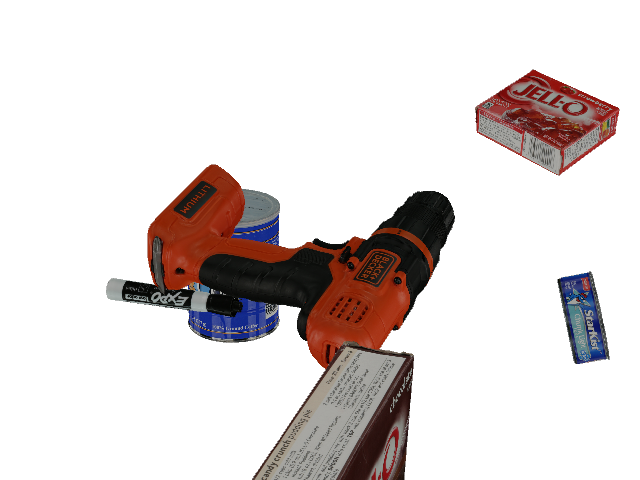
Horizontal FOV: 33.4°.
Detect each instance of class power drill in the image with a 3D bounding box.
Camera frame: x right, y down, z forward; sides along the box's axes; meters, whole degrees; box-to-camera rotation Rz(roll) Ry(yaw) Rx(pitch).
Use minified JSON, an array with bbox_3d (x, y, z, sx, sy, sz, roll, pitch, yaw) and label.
[{"bbox_3d":[-0.013,0.003,0.759,0.188,0.057,0.184,16,39,21],"label":"power drill"}]

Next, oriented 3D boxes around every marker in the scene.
[{"bbox_3d":[-0.123,0.048,0.901,0.121,0.020,0.020,7,2,17],"label":"marker"}]

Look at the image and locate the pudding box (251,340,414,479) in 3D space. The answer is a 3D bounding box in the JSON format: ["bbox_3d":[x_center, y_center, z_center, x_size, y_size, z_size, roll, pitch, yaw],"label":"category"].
[{"bbox_3d":[0.006,0.110,0.463,0.039,0.090,0.113,11,30,16],"label":"pudding box"}]

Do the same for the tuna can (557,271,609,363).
[{"bbox_3d":[0.251,0.074,1.022,0.034,0.086,0.086,-12,-3,12],"label":"tuna can"}]

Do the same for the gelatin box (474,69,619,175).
[{"bbox_3d":[0.181,-0.097,0.858,0.073,0.030,0.089,-33,49,-27],"label":"gelatin box"}]

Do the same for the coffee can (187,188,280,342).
[{"bbox_3d":[-0.095,0.026,1.165,0.103,0.140,0.103,1,23,-1],"label":"coffee can"}]
